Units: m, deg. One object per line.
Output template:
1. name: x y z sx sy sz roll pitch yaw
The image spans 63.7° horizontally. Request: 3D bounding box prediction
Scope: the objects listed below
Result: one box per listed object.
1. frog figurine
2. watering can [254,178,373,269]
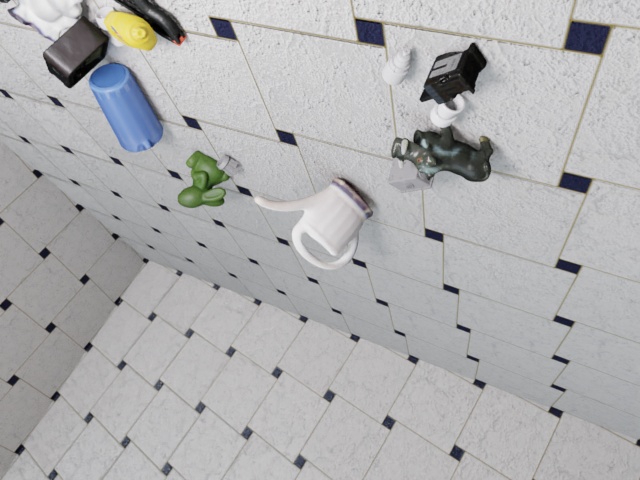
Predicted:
1. frog figurine: -0.599 -0.543 1.164 0.157 0.125 0.136 -34 113 25
2. watering can: 0.004 -0.067 1.324 0.342 0.226 0.105 45 169 -36
